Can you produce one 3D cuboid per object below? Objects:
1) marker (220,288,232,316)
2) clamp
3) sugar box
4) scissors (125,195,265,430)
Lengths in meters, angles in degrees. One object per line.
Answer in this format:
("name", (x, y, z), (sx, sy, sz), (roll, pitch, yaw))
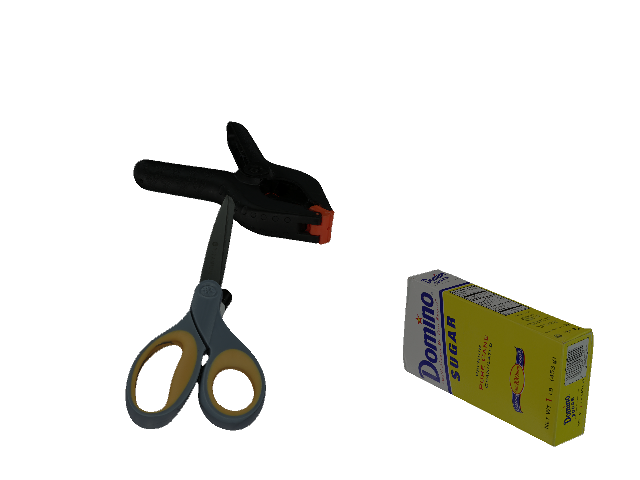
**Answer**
("marker", (-0.106, 0.078, 1.018), (0.020, 0.020, 0.121), (0, 23, 10))
("clamp", (-0.066, -0.042, 0.861), (0.120, 0.039, 0.172), (-28, 43, -30))
("sugar box", (0.143, 0.094, 0.897), (0.048, 0.093, 0.176), (-13, 23, -39))
("scissors", (-0.061, 0.050, 0.716), (0.096, 0.201, 0.016), (21, -42, 9))
